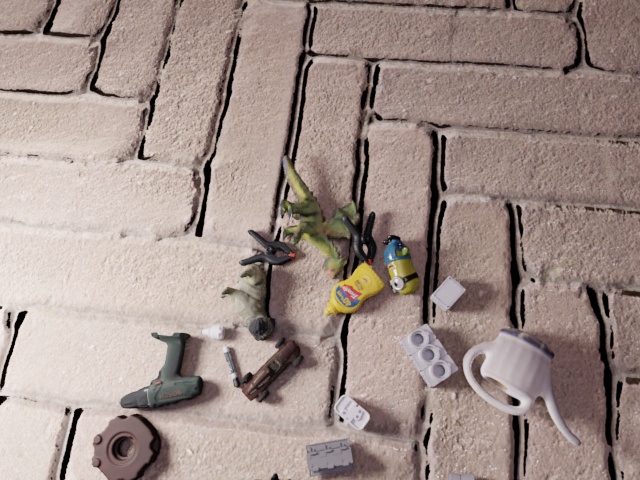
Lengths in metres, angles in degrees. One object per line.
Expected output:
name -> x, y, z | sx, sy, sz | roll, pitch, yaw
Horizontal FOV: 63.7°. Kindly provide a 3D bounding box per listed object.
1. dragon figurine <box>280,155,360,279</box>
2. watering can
dragon figurine -> 0.005, -0.082, 1.621 | 0.243, 0.120, 0.417 | 2, 71, -15
watering can -> 0.568, 0.378, 1.400 | 0.349, 0.102, 0.227 | 29, 73, 14
